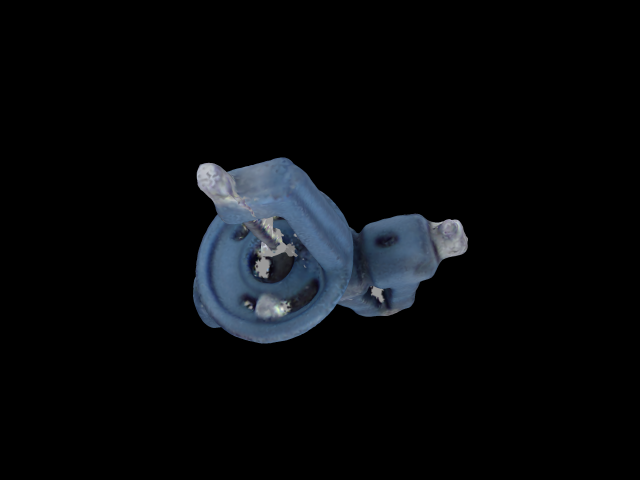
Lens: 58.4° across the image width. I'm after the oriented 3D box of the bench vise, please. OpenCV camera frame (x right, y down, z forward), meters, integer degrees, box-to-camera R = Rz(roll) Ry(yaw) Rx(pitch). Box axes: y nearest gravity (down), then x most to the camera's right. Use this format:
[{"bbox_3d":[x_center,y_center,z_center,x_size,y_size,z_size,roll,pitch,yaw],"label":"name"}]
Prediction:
[{"bbox_3d":[-0.001,-0.008,0.404,0.207,0.220,0.121,-24,68,-10],"label":"bench vise"}]
